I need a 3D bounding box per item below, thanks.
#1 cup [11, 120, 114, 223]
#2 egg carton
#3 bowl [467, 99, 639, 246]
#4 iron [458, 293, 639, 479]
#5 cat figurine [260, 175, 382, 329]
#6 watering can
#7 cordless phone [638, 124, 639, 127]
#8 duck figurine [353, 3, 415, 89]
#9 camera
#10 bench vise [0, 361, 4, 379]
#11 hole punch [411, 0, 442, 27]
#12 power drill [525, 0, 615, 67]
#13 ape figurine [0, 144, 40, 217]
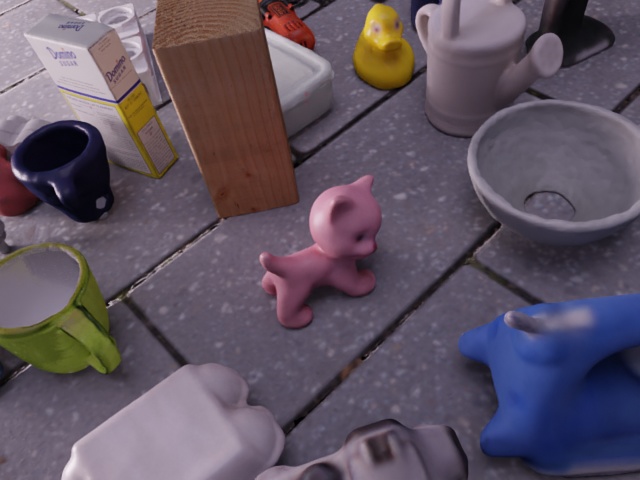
[{"bbox_3d":[-0.253,-0.055,0.597,0.092,0.095,0.117,-24,52,-10],"label":"cup"},{"bbox_3d":[-0.106,0.161,0.416,0.150,0.069,0.107,-36,55,-19],"label":"egg carton"},{"bbox_3d":[0.220,-0.052,0.535,0.167,0.075,0.167,-4,51,5],"label":"bowl"},{"bbox_3d":[0.233,0.075,0.387,0.258,0.142,0.118,-7,51,3],"label":"iron"},{"bbox_3d":[0.005,0.002,0.497,0.128,0.118,0.067,-28,52,-13],"label":"cat figurine"},{"bbox_3d":[0.168,-0.210,0.593,0.172,0.194,0.101,20,57,23],"label":"watering can"},{"bbox_3d":[0.366,-0.147,0.518,0.148,0.185,0.094,-27,52,-12],"label":"cordless phone"},{"bbox_3d":[0.077,-0.250,0.710,0.077,0.086,0.104,-15,51,-3],"label":"duck figurine"},{"bbox_3d":[0.038,0.193,0.348,0.143,0.101,0.136,-17,51,-5],"label":"camera"},{"bbox_3d":[-0.376,0.030,0.466,0.206,0.220,0.122,19,57,22],"label":"bench vise"},{"bbox_3d":[0.173,-0.351,0.773,0.101,0.091,0.108,-1,51,8],"label":"hole punch"},{"bbox_3d":[0.307,-0.316,0.648,0.230,0.209,0.075,-28,52,-13],"label":"power drill"},{"bbox_3d":[-0.353,-0.077,0.632,0.077,0.092,0.076,-3,51,7],"label":"ape figurine"}]
